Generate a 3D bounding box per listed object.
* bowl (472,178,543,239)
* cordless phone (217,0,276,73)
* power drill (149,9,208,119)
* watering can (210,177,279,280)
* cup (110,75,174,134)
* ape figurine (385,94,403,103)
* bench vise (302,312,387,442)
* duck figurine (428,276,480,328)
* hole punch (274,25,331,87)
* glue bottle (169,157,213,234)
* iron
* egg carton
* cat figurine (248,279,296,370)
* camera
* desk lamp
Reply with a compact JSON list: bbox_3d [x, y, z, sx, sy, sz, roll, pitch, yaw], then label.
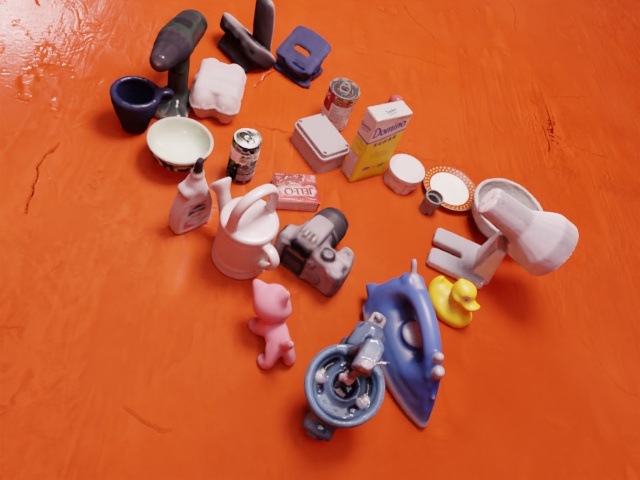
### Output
[{"bbox_3d":[0.391,-0.047,1.228,0.168,0.074,0.167,10,53,-13],"label":"bowl"},{"bbox_3d":[-0.153,-0.484,1.276,0.147,0.185,0.094,45,54,15],"label":"cordless phone"},{"bbox_3d":[-0.278,-0.332,1.107,0.076,0.208,0.229,17,52,-7],"label":"power drill"},{"bbox_3d":[-0.125,-0.029,0.954,0.173,0.194,0.101,32,52,5],"label":"watering can"},{"bbox_3d":[-0.342,-0.254,1.102,0.118,0.095,0.091,-14,62,-27],"label":"cup"},{"bbox_3d":[0.166,-0.296,1.314,0.078,0.092,0.076,-11,60,-26],"label":"ape figurine"},{"bbox_3d":[0.047,0.176,0.853,0.121,0.219,0.207,17,52,-7],"label":"bench vise"},{"bbox_3d":[0.254,0.103,1.064,0.078,0.086,0.104,-24,66,-31],"label":"duck figurine"},{"bbox_3d":[-0.040,-0.430,1.338,0.108,0.091,0.101,35,52,7],"label":"hole punch"},{"bbox_3d":[-0.214,-0.079,0.972,0.078,0.173,0.037,-33,71,-34],"label":"glue bottle"},{"bbox_3d":[0.161,0.165,0.951,0.119,0.141,0.258,-1,56,-20],"label":"iron"},{"bbox_3d":[-0.215,-0.318,1.209,0.107,0.069,0.150,12,53,-11],"label":"egg carton"},{"bbox_3d":[-0.071,0.126,0.912,0.067,0.117,0.127,-9,59,-25],"label":"cat figurine"},{"bbox_3d":[0.010,0.004,1.039,0.143,0.100,0.137,37,52,8],"label":"camera"},{"bbox_3d":[0.341,0.003,1.085,0.203,0.213,0.118,24,51,-2],"label":"desk lamp"}]
